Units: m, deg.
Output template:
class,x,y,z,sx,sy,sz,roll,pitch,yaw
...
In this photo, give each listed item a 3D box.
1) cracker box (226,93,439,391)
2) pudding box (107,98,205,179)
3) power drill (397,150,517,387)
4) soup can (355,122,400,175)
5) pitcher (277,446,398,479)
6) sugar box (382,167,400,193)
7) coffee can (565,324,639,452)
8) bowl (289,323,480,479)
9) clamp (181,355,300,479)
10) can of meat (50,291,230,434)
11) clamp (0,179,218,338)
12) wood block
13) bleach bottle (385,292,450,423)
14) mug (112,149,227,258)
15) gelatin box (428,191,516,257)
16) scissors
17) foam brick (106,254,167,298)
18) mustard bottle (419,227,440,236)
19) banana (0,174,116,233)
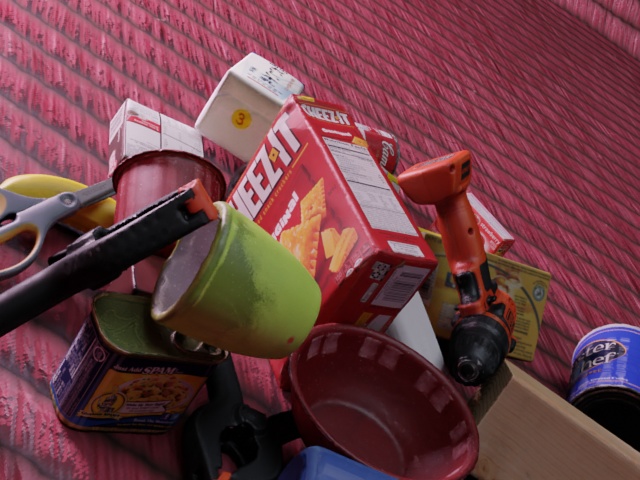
class,x,y,z,sx,sy,sz,roll,pitch,yaw
cracker box,-0.006,0.001,0.933,0.072,0.164,0.214,11,37,-36
pudding box,-0.157,-0.082,1.036,0.090,0.039,0.113,23,31,-24
power drill,0.122,0.022,0.934,0.184,0.057,0.187,-39,114,-72
soup can,0.034,-0.105,1.250,0.102,0.069,0.068,14,34,-34
pitcher,0.073,0.234,0.713,0.242,0.149,0.145,28,45,-6
sugar box,0.026,-0.063,1.109,0.093,0.048,0.176,16,-2,11
coffee can,0.303,0.161,1.089,0.103,0.103,0.140,36,28,2
bowl,0.038,0.138,0.807,0.162,0.055,0.162,23,30,-15
clamp,-0.049,0.145,0.799,0.120,0.039,0.171,25,31,-9
can of meat,-0.128,0.089,0.748,0.101,0.084,0.057,11,35,-38
clamp,-0.161,0.018,0.725,0.036,0.210,0.164,59,34,-10
wood block,0.220,0.203,0.921,0.206,0.091,0.090,35,6,1
bleach bottle,0.059,0.106,0.934,0.068,0.103,0.251,11,44,-34
mug,-0.117,-0.006,0.854,0.117,0.093,0.081,56,27,-51
gelatin box,0.171,-0.003,1.233,0.030,0.073,0.089,-1,44,-48
scissors,-0.223,-0.036,0.855,0.096,0.016,0.201,37,44,3
foam brick,-0.133,0.055,0.803,0.051,0.078,0.053,19,32,-25
mustard bottle,0.137,0.033,1.154,0.191,0.058,0.096,18,30,-29
banana,-0.186,-0.008,0.894,0.197,0.037,0.069,26,52,-13
